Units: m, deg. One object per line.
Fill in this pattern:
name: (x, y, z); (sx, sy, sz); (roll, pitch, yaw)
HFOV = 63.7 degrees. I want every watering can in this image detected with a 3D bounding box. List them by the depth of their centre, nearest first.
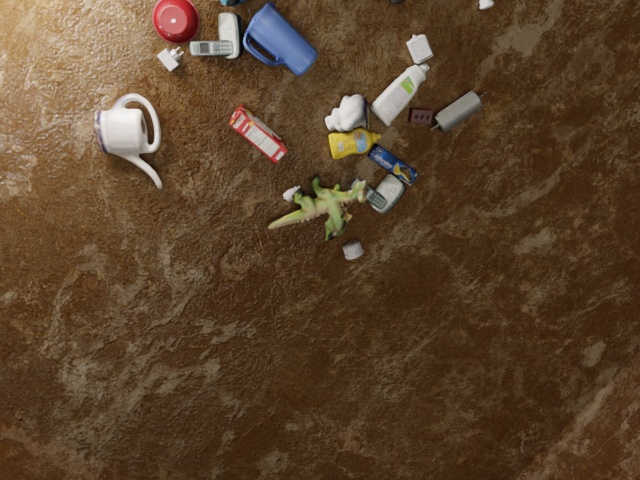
watering can: (-0.675, -0.341, 1.827); (0.224, 0.106, 0.342); (-2, 111, -3)

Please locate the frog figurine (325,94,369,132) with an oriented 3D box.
frog figurine: (0.097, -0.456, 1.858); (0.159, 0.121, 0.139); (-2, 79, 4)

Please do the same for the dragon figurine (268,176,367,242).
dragon figurine: (0.006, -0.096, 1.906); (0.409, 0.248, 0.120); (-39, 137, 7)
